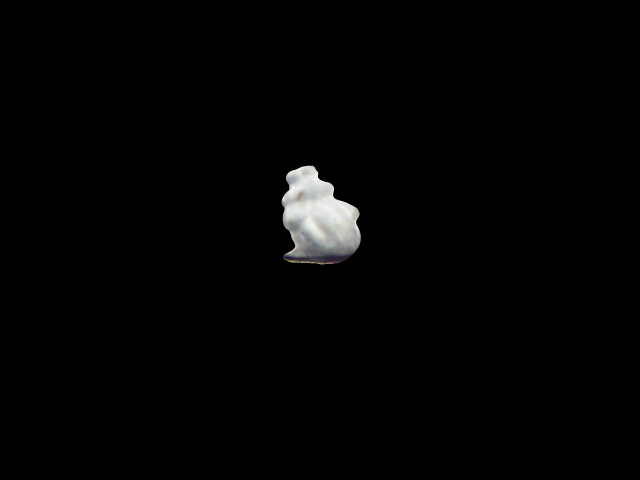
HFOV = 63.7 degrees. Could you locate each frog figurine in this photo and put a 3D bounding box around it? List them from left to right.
[{"bbox_3d":[0.003,-0.043,0.850,0.137,0.159,0.123,-3,6,-23],"label":"frog figurine"}]
